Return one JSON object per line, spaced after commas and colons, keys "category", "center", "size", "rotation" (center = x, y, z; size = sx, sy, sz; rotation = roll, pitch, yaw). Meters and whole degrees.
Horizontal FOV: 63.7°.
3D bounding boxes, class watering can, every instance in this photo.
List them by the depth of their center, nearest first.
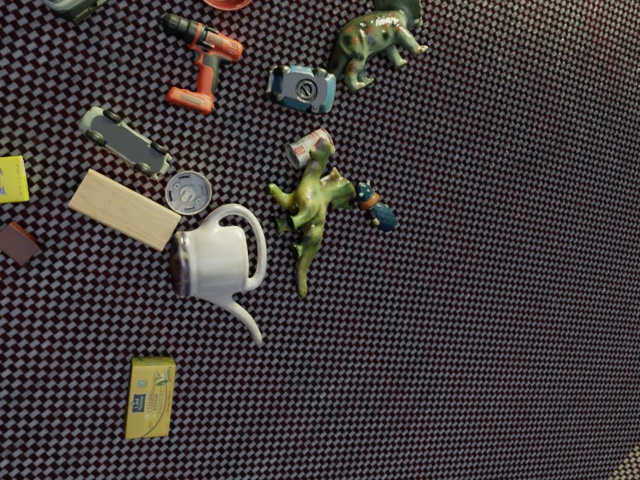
{"category": "watering can", "center": [-0.231, 0.091, 1.197], "size": [0.225, 0.104, 0.346], "rotation": [-4, 97, -21]}

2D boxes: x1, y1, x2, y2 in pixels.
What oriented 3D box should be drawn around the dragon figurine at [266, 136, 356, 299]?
{"category": "dragon figurine", "center": [0.004, -0.064, 1.279], "size": [0.245, 0.123, 0.401], "rotation": [-29, 129, -27]}
